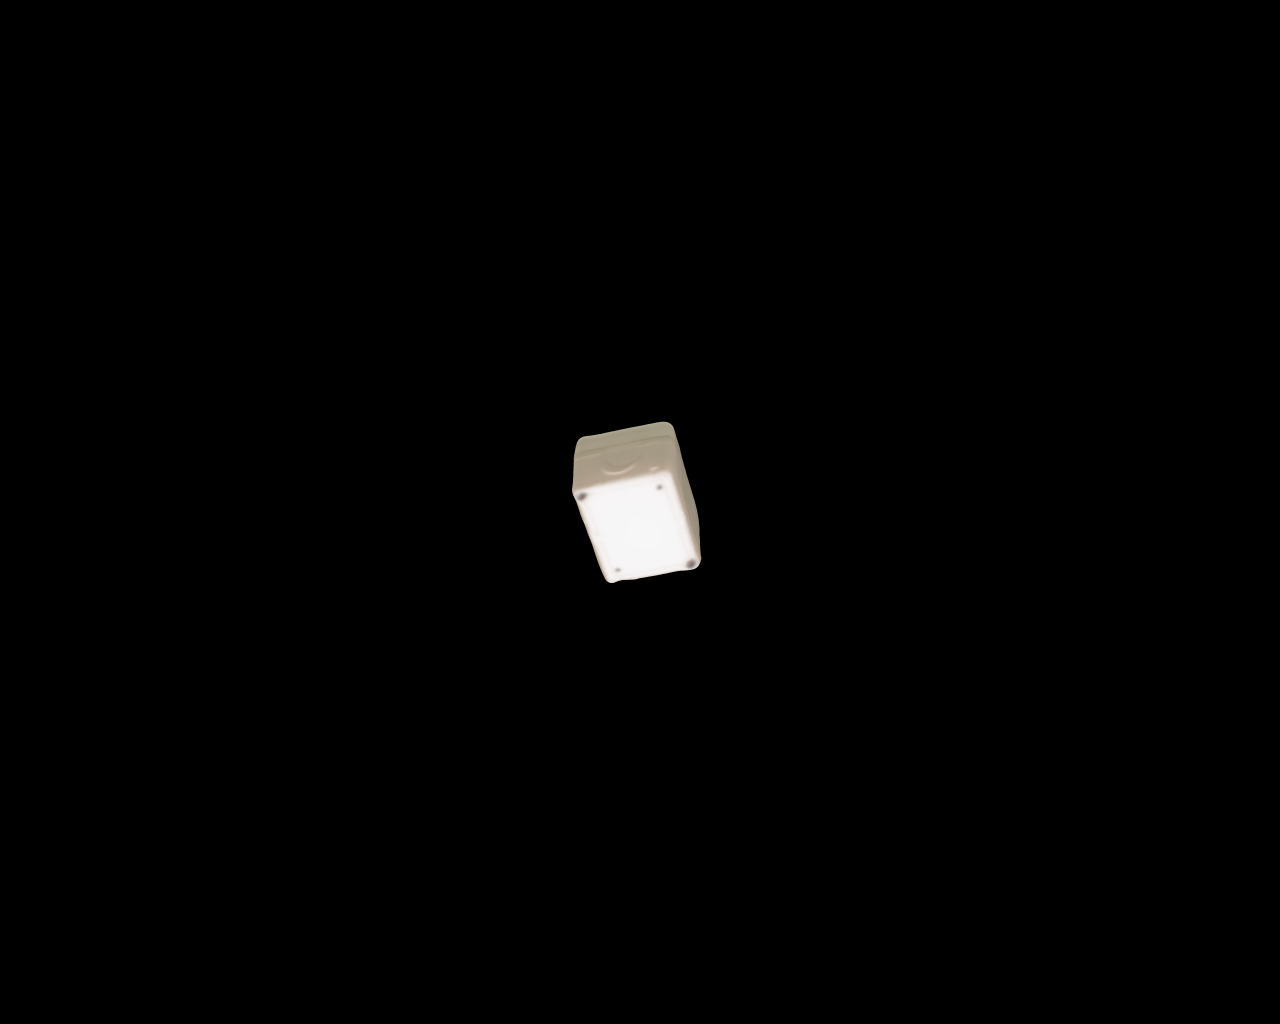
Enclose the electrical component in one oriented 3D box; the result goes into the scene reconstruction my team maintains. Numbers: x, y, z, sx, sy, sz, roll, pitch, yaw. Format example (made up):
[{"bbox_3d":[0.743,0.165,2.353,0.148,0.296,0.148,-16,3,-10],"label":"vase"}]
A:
[{"bbox_3d":[0.001,-0.003,0.650,0.062,0.096,0.061,-11,39,9],"label":"electrical component"}]
